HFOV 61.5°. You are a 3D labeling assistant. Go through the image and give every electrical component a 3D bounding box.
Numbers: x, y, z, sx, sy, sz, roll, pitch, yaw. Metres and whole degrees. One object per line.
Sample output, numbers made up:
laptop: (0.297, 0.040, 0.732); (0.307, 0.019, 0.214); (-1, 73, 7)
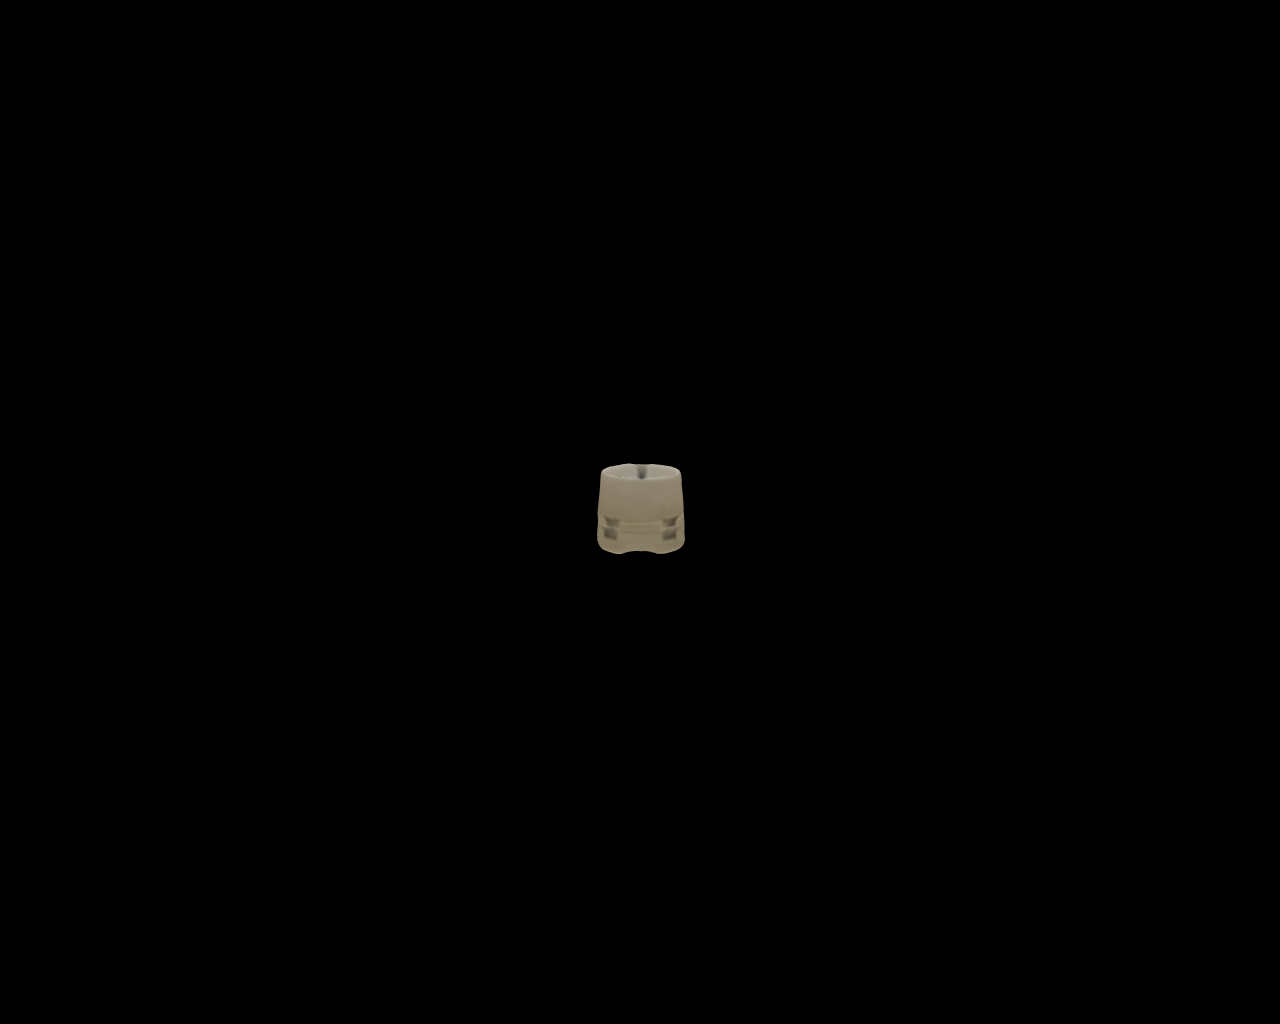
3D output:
electrical component: (0.001, -0.003, 0.650); (0.055, 0.047, 0.055); (0, 14, 0)
